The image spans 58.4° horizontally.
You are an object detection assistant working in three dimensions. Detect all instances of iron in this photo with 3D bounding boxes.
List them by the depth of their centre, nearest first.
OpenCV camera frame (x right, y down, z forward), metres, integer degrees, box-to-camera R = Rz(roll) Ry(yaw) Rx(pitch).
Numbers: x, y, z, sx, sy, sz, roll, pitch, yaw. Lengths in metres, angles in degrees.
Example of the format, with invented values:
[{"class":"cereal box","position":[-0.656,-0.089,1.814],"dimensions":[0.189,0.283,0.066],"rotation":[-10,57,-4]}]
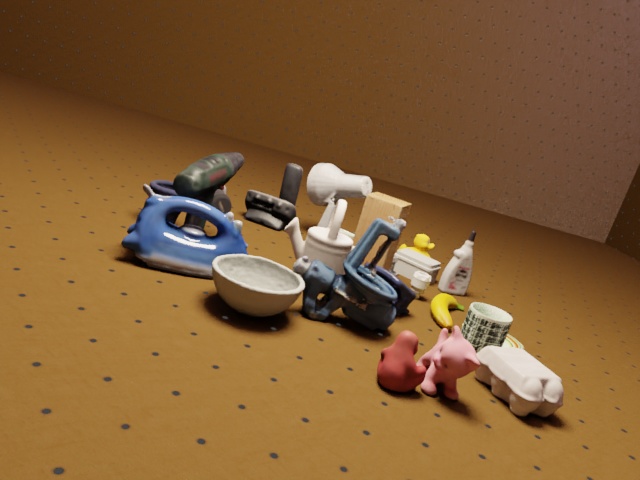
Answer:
[{"class":"iron","position":[-0.238,-0.014,1.107],"dimensions":[0.259,0.141,0.118],"rotation":[13,15,-16]}]

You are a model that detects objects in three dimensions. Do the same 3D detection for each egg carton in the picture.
[{"class":"egg carton","position":[0.338,0.238,0.978],"dimensions":[0.107,0.069,0.150],"rotation":[9,16,-27]}]

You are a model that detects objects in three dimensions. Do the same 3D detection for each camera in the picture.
[{"class":"camera","position":[-0.297,-0.118,1.502],"dimensions":[0.144,0.101,0.136],"rotation":[6,18,-36]}]

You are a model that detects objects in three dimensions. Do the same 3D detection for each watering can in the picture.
[{"class":"watering can","position":[0.011,0.005,1.216],"dimensions":[0.173,0.194,0.100],"rotation":[11,16,-22]}]

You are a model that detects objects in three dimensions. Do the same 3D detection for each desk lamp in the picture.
[{"class":"desk lamp","position":[0.052,-0.092,1.577],"dimensions":[0.202,0.213,0.118],"rotation":[27,18,33]}]

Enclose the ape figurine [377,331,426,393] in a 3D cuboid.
[{"class":"ape figurine","position":[0.129,0.185,0.892],"dimensions":[0.076,0.092,0.077],"rotation":[2,21,-45]}]

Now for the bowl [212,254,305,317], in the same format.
[{"class":"bowl","position":[-0.115,0.088,1.004],"dimensions":[0.167,0.075,0.167],"rotation":[16,15,-4]}]

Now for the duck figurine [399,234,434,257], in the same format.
[{"class":"duck figurine","position":[0.285,0.023,1.672],"dimensions":[0.105,0.086,0.077],"rotation":[14,15,-13]}]

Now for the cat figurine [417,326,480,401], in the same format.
[{"class":"cat figurine","position":[0.207,0.188,0.918],"dimensions":[0.067,0.118,0.127],"rotation":[16,15,-6]}]

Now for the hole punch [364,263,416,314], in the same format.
[{"class":"hole punch","position":[0.143,0.100,1.219],"dimensions":[0.108,0.091,0.101],"rotation":[29,19,38]}]

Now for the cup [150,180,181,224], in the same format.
[{"class":"cup","position":[-0.353,-0.085,1.330],"dimensions":[0.092,0.095,0.117],"rotation":[16,15,-6]}]

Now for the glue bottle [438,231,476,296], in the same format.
[{"class":"glue bottle","position":[0.364,0.057,1.465],"dimensions":[0.078,0.173,0.037],"rotation":[10,16,-26]}]

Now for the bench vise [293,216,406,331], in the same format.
[{"class":"bench vise","position":[0.066,0.053,1.050],"dimensions":[0.208,0.220,0.121],"rotation":[10,16,-26]}]

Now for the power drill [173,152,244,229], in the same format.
[{"class":"power drill","position":[-0.245,-0.087,1.234],"dimensions":[0.075,0.208,0.230],"rotation":[20,15,12]}]

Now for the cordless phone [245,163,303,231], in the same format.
[{"class":"cordless phone","position":[-0.124,-0.133,1.584],"dimensions":[0.147,0.185,0.094],"rotation":[19,15,6]}]
